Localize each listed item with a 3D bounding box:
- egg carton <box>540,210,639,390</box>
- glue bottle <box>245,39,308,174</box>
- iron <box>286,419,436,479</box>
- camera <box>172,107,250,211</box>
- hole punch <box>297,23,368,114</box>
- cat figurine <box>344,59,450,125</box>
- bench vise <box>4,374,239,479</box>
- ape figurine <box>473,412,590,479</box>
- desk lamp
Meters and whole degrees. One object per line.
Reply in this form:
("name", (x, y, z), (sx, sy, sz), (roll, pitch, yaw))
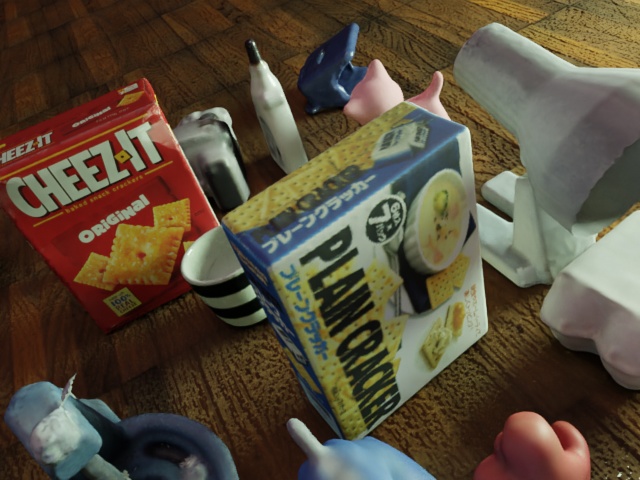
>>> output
("egg carton", (0.253, 0.041, 0.445), (0.150, 0.069, 0.107), (-35, 44, -17))
("glue bottle", (-0.058, -0.164, 0.702), (0.037, 0.173, 0.078), (-27, 42, -9))
("iron", (0.073, 0.194, 0.294), (0.119, 0.142, 0.257), (-40, 45, -22))
("camera", (-0.171, -0.102, 0.733), (0.137, 0.101, 0.143), (-19, 41, 1))
("hole punch", (0.016, -0.250, 0.828), (0.101, 0.091, 0.108), (-6, 43, 15))
("cat figurine", (0.091, -0.161, 0.685), (0.127, 0.118, 0.067), (-17, 41, 2))
("bench vise", (-0.147, 0.152, 0.362), (0.206, 0.220, 0.121), (7, 48, 27))
("ape figurine", (0.136, 0.142, 0.363), (0.077, 0.092, 0.076), (-12, 42, 9))
("desk lamp", (0.183, -0.061, 0.471), (0.118, 0.214, 0.202), (-32, 43, -14))
